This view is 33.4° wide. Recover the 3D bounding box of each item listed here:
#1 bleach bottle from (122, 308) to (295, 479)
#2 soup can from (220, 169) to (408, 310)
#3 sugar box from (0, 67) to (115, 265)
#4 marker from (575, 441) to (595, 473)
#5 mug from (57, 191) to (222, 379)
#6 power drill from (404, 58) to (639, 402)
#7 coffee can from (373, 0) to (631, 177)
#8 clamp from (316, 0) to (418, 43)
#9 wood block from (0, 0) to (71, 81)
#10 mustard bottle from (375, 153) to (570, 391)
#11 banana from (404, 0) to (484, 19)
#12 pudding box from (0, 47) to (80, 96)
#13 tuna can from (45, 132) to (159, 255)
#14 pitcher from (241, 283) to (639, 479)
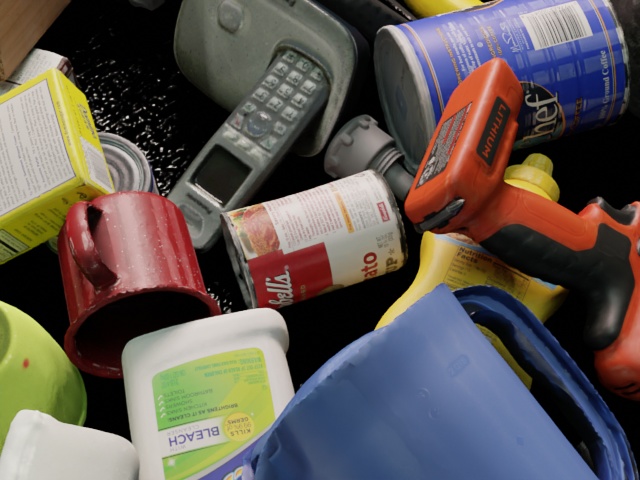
[{"bbox_3d":[-0.039,0.166,0.572,0.102,0.068,0.251,-12,62,-9],"label":"bleach bottle"},{"bbox_3d":[-0.004,0.001,0.668,0.102,0.068,0.068,-17,59,-10],"label":"soup can"},{"bbox_3d":[-0.222,-0.026,0.675,0.176,0.048,0.093,-27,61,10],"label":"sugar box"},{"bbox_3d":[0.185,0.160,0.592,0.020,0.020,0.121,-32,63,-17],"label":"marker"},{"bbox_3d":[-0.117,0.019,0.636,0.093,0.117,0.081,-26,54,9],"label":"mug"},{"bbox_3d":[0.154,-0.024,0.625,0.187,0.057,0.184,32,61,-11],"label":"power drill"},{"bbox_3d":[0.118,-0.108,0.710,0.140,0.103,0.103,-16,59,-8],"label":"coffee can"},{"bbox_3d":[-0.008,-0.195,0.765,0.210,0.164,0.036,41,110,16],"label":"clamp"},{"bbox_3d":[-0.226,-0.215,0.767,0.091,0.090,0.206,12,45,10],"label":"wood block"},{"bbox_3d":[0.104,0.022,0.656,0.096,0.058,0.191,23,62,10],"label":"mustard bottle"},{"bbox_3d":[0.086,-0.206,0.812,0.069,0.037,0.198,-20,60,-18],"label":"banana"},{"bbox_3d":[-0.242,-0.100,0.755,0.113,0.039,0.090,14,60,12],"label":"pudding box"},{"bbox_3d":[-0.151,-0.029,0.711,0.086,0.034,0.086,-1,58,1],"label":"tuna can"},{"bbox_3d":[0.093,0.144,0.519,0.149,0.145,0.243,-43,83,12],"label":"pitcher"}]
